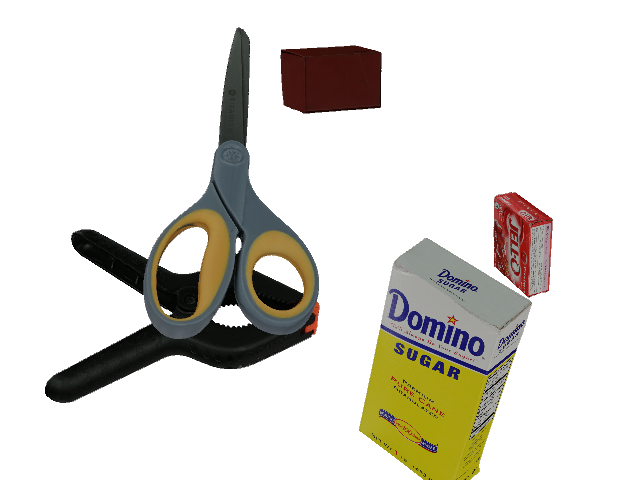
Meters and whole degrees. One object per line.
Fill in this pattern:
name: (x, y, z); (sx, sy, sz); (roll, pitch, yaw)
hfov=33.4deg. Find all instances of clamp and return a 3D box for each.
clamp: (-0.108, 0.050, 0.840); (0.210, 0.164, 0.036); (-3, -42, -9)

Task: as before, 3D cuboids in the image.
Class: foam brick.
foam brick: (0.010, -0.145, 0.956); (0.078, 0.051, 0.053); (-7, 19, -23)

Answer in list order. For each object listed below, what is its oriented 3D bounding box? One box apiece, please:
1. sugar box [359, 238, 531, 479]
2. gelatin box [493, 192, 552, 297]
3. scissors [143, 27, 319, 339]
sugar box: (0.084, 0.094, 0.767); (0.093, 0.176, 0.048); (33, 47, 28)
gelatin box: (0.211, 0.003, 1.124); (0.030, 0.089, 0.073); (-14, 30, -16)
scissors: (-0.031, -0.030, 0.569); (0.096, 0.201, 0.016); (19, -33, 0)
